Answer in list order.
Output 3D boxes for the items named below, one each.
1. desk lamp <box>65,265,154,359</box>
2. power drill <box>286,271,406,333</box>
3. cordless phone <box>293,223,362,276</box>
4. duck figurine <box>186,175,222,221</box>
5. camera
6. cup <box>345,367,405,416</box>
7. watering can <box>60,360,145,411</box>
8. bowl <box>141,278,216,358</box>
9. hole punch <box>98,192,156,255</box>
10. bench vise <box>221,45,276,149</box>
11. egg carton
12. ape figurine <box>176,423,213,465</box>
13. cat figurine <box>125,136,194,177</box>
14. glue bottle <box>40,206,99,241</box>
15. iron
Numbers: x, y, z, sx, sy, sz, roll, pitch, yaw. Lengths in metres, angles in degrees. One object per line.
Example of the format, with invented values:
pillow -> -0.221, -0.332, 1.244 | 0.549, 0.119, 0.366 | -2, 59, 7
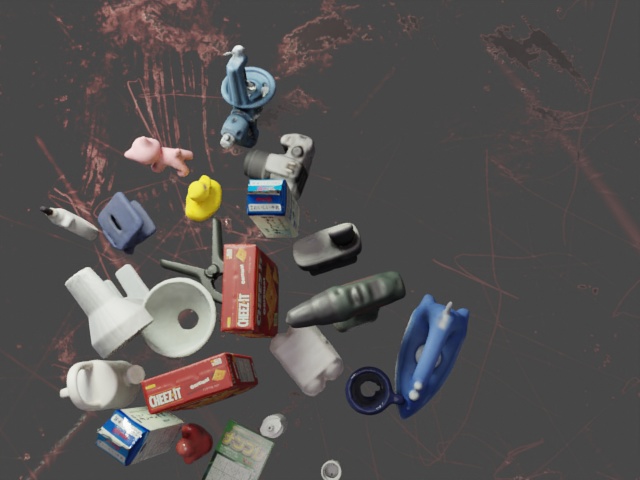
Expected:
desk lamp -> -0.421, 0.140, 1.175 | 0.118, 0.213, 0.203 | -39, 76, -3
power drill -> 0.055, 0.131, 1.129 | 0.229, 0.208, 0.075 | -22, 75, 1
cordless phone -> 0.011, 0.004, 1.175 | 0.147, 0.185, 0.094 | -22, 76, 1
duck figurine -> -0.269, -0.097, 1.279 | 0.077, 0.086, 0.105 | 26, 81, 11
camera -> -0.094, -0.173, 1.271 | 0.136, 0.101, 0.143 | 17, 79, 10
cup -> 0.112, 0.303, 1.142 | 0.117, 0.095, 0.092 | 14, 79, 9
watering can -> -0.440, 0.288, 1.153 | 0.173, 0.194, 0.101 | -36, 76, -3
bowl -> -0.294, 0.168, 1.227 | 0.167, 0.075, 0.167 | -1, 77, 6
hole punch -> -0.439, -0.036, 1.281 | 0.101, 0.091, 0.108 | -39, 76, -3
bench vise -> -0.162, -0.307, 1.247 | 0.121, 0.220, 0.207 | 1, 77, 7
egg carton -> -0.026, 0.239, 1.185 | 0.107, 0.069, 0.150 | -41, 76, -4
ape figurine -> -0.261, 0.415, 1.158 | 0.076, 0.092, 0.078 | 11, 78, 9
cat figurine -> -0.367, -0.197, 1.296 | 0.127, 0.118, 0.067 | 6, 78, 8
glue bottle -> -0.557, -0.044, 1.253 | 0.078, 0.173, 0.037 | 27, 81, 12
iron -> 0.210, 0.236, 1.123 | 0.118, 0.141, 0.258 | 20, 80, 10
